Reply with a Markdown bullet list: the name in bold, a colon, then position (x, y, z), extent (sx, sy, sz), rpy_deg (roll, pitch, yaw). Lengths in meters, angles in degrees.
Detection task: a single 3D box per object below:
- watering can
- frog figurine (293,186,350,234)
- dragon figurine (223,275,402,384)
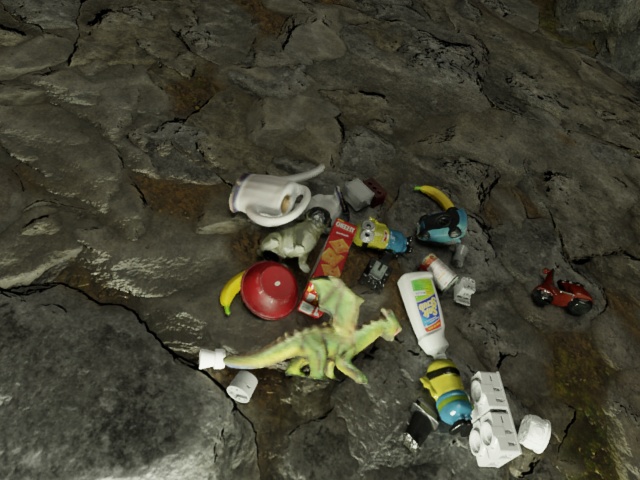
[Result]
- **watering can**: position (-0.126, -0.148, 1.512), extent (0.225, 0.101, 0.355), rpy_deg (12, 37, 14)
- **frog figurine**: position (0.005, -0.077, 1.536), extent (0.159, 0.121, 0.140), rpy_deg (-22, 63, 10)
- **dragon figurine**: position (0.001, 0.201, 1.190), extent (0.410, 0.121, 0.245), rpy_deg (11, 78, -13)
